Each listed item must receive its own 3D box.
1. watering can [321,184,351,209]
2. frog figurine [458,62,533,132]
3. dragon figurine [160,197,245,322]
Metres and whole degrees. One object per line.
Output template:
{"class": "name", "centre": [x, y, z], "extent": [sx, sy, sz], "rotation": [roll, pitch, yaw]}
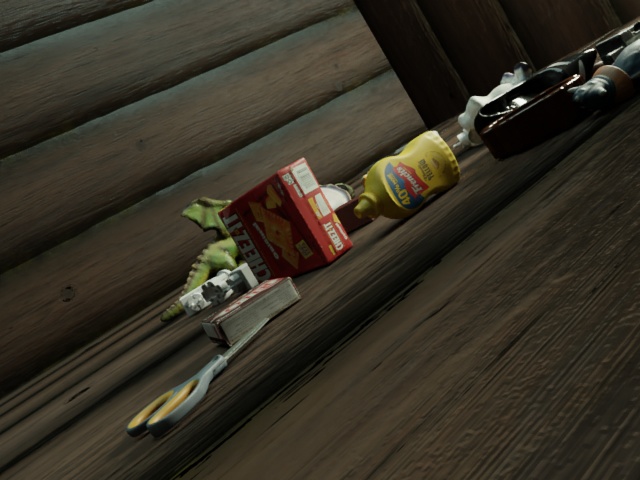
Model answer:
{"class": "watering can", "centre": [0.004, -0.061, 1.205], "extent": [0.345, 0.103, 0.228], "rotation": [-10, 16, 36]}
{"class": "frog figurine", "centre": [0.379, -0.275, 1.081], "extent": [0.160, 0.121, 0.138], "rotation": [-47, 20, -2]}
{"class": "dragon figurine", "centre": [-0.276, 0.009, 1.336], "extent": [0.415, 0.241, 0.121], "rotation": [-32, 9, -30]}
